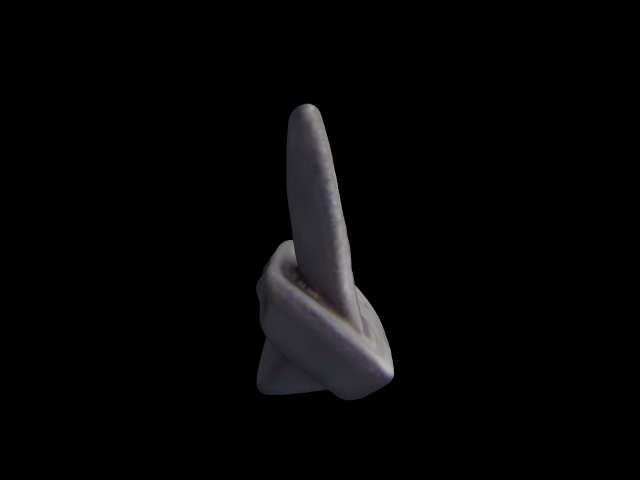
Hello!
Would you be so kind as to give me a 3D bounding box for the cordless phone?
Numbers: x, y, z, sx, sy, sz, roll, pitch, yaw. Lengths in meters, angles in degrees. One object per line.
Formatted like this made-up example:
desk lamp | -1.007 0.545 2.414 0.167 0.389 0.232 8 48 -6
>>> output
cordless phone | 0.004 0.001 0.400 0.094 0.185 0.147 0 11 -2
